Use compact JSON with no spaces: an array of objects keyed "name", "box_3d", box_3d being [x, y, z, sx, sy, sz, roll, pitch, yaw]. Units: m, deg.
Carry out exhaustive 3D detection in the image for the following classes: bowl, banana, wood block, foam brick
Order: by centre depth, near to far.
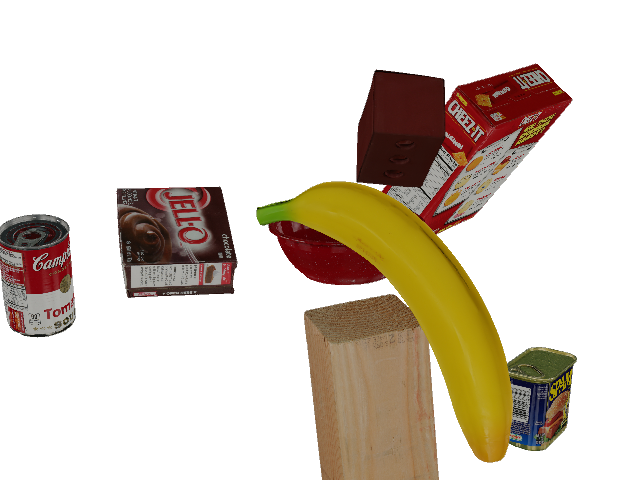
[{"name":"banana","box_3d":[0.052,0.032,0.600,0.070,0.198,0.037,-47,-10,28]},{"name":"foam brick","box_3d":[0.058,-0.080,0.782,0.053,0.051,0.078,5,-25,-5]},{"name":"wood block","box_3d":[0.048,0.165,0.963,0.090,0.206,0.091,-10,18,-14]},{"name":"bowl","box_3d":[0.028,0.007,1.099,0.162,0.055,0.162,-2,15,0]}]

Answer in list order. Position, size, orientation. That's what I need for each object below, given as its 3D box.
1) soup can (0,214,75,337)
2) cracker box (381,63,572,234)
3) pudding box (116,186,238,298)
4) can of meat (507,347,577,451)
[{"name":"soup can","box_3d":[-0.277,0.035,1.043,0.068,0.102,0.068,2,28,-1]},{"name":"cracker box","box_3d":[0.166,-0.095,1.224,0.163,0.072,0.214,-23,-24,-44]},{"name":"pudding box","box_3d":[-0.120,-0.001,0.880,0.090,0.039,0.113,-3,38,-12]},{"name":"can of meat","box_3d":[0.236,0.172,1.162,0.058,0.084,0.101,11,16,31]}]
